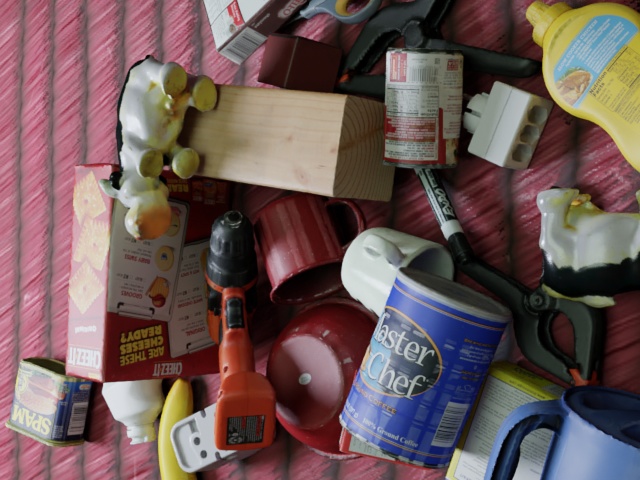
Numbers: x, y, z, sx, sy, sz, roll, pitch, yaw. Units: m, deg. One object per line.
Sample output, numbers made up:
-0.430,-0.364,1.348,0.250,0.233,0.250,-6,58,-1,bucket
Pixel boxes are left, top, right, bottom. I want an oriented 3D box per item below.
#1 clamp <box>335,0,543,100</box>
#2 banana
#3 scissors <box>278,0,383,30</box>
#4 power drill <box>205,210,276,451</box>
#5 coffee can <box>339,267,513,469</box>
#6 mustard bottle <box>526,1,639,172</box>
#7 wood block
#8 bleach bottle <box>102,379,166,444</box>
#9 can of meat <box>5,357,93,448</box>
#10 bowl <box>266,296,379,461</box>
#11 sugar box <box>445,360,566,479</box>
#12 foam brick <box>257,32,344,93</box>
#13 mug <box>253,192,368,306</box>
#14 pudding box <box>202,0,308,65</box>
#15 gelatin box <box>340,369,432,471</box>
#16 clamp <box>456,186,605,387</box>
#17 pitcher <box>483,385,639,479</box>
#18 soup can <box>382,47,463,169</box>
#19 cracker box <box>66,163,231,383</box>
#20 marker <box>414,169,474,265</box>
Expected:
0.098,-0.199,0.989,0.210,0.036,0.164,-18,76,38,clamp
-0.140,0.252,1.152,0.070,0.037,0.198,-24,75,12,banana
-0.003,-0.223,1.063,0.202,0.016,0.096,-34,46,31,scissors
-0.078,0.090,1.016,0.184,0.057,0.187,94,170,-48,power drill
0.088,0.106,0.900,0.103,0.102,0.140,27,100,34,coffee can
0.240,-0.137,0.869,0.192,0.058,0.096,47,114,28,mustard bottle
-0.037,-0.095,1.007,0.206,0.090,0.090,11,95,38,wood block
-0.207,0.099,1.190,0.103,0.067,0.251,-12,83,37,bleach bottle
-0.321,0.192,1.273,0.102,0.057,0.084,13,93,36,can of meat
0.001,0.136,1.038,0.162,0.055,0.162,-2,87,36,bowl
0.161,0.203,0.923,0.093,0.048,0.176,26,107,36,sugar box
-0.020,-0.171,1.049,0.078,0.052,0.051,28,105,64,foam brick
-0.007,0.001,1.030,0.117,0.093,0.081,-32,65,26,mug
-0.068,-0.252,1.103,0.114,0.039,0.090,-37,52,28,pudding box
0.068,0.165,0.977,0.089,0.030,0.073,12,97,0,gelatin box
0.184,0.052,0.917,0.120,0.039,0.171,-30,64,39,clamp
0.208,0.242,0.832,0.149,0.144,0.243,27,107,40,pitcher
0.090,-0.116,0.935,0.069,0.068,0.102,9,103,36,soup can
-0.176,0.034,1.105,0.072,0.163,0.214,3,90,41,cracker box
0.112,-0.028,0.965,0.020,0.020,0.121,-41,51,28,marker
